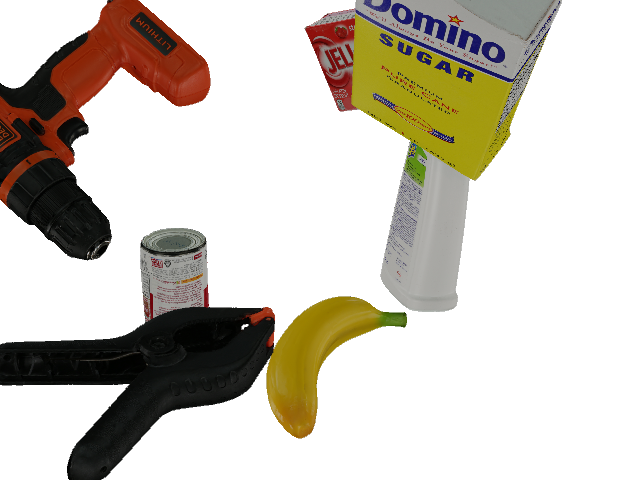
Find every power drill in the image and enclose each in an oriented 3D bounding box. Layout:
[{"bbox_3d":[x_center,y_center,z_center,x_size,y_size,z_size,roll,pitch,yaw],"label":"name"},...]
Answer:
[{"bbox_3d":[-0.175,-0.093,0.811,0.187,0.184,0.057,-40,-13,-27],"label":"power drill"}]

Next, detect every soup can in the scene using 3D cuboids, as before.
[{"bbox_3d":[-0.149,0.046,1.097,0.068,0.102,0.068,0,22,0],"label":"soup can"}]

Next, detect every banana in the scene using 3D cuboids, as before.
[{"bbox_3d":[0.000,0.083,0.796,0.070,0.037,0.197,8,24,24],"label":"banana"}]

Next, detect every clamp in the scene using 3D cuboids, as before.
[{"bbox_3d":[-0.093,0.080,0.606,0.171,0.039,0.120,-14,40,-26],"label":"clamp"}]

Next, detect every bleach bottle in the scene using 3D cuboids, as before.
[{"bbox_3d":[0.123,-0.057,1.140,0.068,0.251,0.103,0,23,-22],"label":"bleach bottle"}]

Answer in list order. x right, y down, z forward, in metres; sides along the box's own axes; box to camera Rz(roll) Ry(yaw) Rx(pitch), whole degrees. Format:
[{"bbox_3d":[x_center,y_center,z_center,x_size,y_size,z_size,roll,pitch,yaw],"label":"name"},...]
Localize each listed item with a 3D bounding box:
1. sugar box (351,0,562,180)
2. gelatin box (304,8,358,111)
[{"bbox_3d":[0.064,-0.099,0.560,0.093,0.048,0.176,32,-12,11],"label":"sugar box"},{"bbox_3d":[0.036,-0.137,0.806,0.030,0.073,0.089,-37,25,-31],"label":"gelatin box"}]
